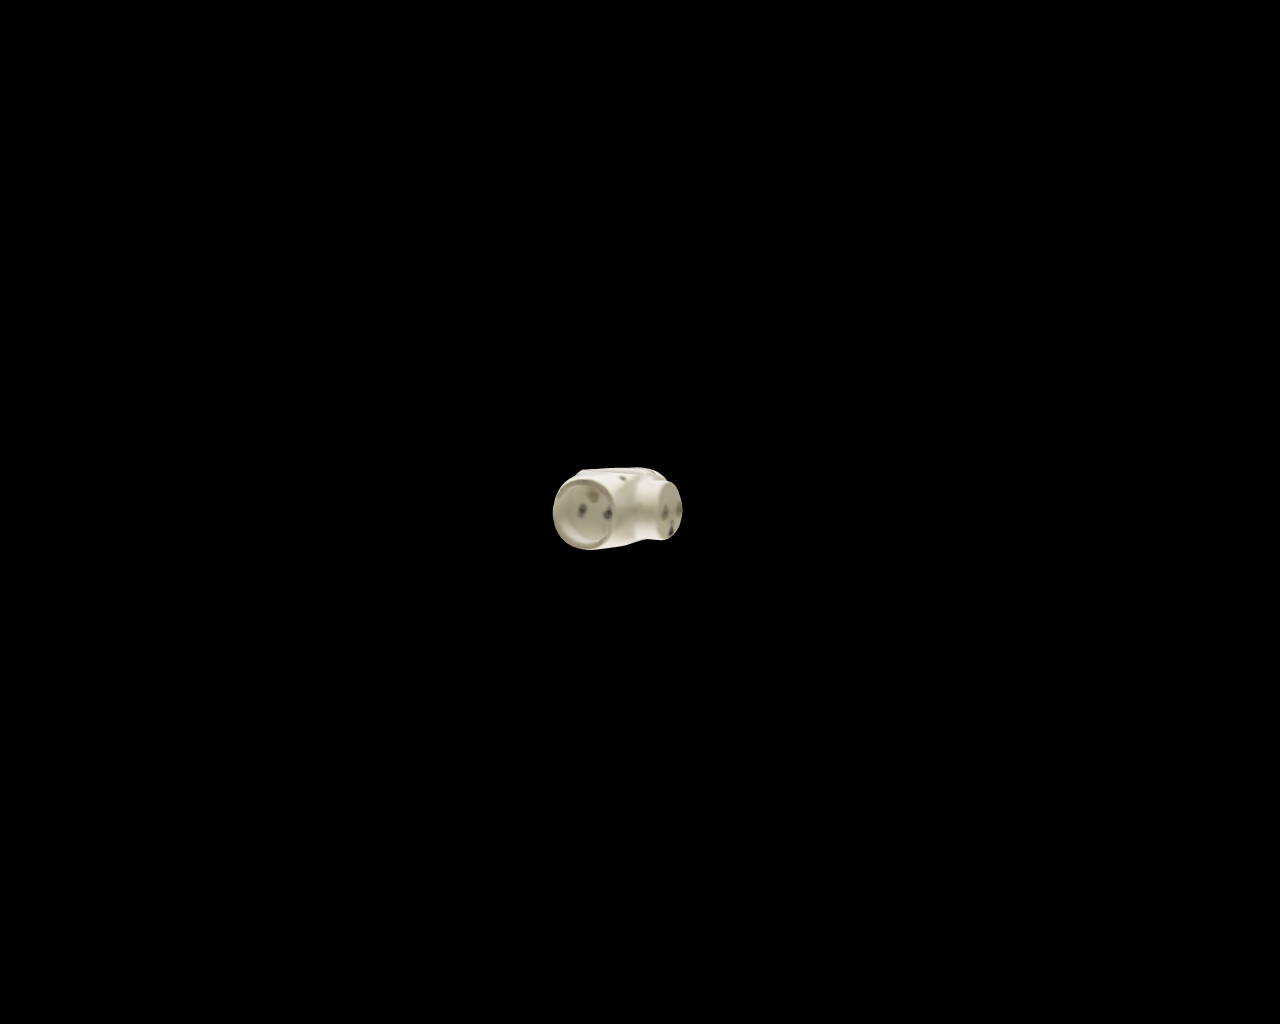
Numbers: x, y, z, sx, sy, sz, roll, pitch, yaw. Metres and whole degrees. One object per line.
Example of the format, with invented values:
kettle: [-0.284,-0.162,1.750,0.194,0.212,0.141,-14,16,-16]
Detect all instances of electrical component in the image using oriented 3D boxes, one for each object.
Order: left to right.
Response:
electrical component: [0.001,-0.003,0.650,0.079,0.043,0.077,4,8,28]
